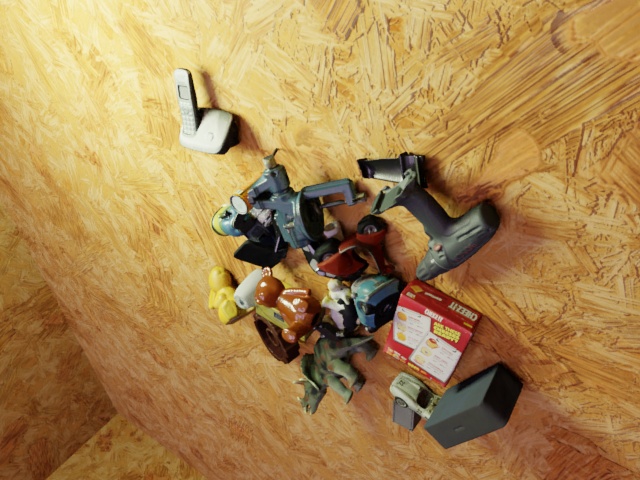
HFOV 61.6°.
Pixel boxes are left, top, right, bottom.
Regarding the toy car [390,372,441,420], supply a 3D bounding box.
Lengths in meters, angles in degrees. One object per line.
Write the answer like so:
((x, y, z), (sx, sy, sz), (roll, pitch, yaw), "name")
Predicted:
((0.267, 0.407, 1.330), (0.202, 0.073, 0.056), (32, 141, 18), "toy car")

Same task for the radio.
((0.335, 0.366, 1.184), (0.073, 0.131, 0.229), (43, 142, 4), "radio")

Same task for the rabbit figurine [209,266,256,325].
((-0.277, 0.161, 1.621), (0.173, 0.122, 0.162), (60, 152, 5), "rabbit figurine")

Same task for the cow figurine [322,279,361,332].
((0.059, 0.159, 1.313), (0.098, 0.068, 0.167), (23, 140, 20), "cow figurine")

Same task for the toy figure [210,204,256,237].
((-0.224, -0.047, 1.350), (0.082, 0.089, 0.180), (65, 163, -18), "toy figure")

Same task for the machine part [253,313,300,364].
((-0.126, 0.276, 1.570), (0.180, 0.056, 0.179), (41, 148, 33), "machine part")

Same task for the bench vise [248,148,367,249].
((-0.022, -0.091, 1.136), (0.241, 0.129, 0.223), (-9, 106, 23), "bench vise")

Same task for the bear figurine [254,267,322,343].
((-0.097, 0.152, 1.334), (0.196, 0.132, 0.120), (28, 105, 20), "bear figurine")

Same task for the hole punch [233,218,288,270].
((-0.147, 0.010, 1.376), (0.116, 0.092, 0.142), (24, 144, -20), "hole punch")

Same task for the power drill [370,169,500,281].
((0.194, -0.021, 0.991), (0.207, 0.086, 0.232), (41, 139, -9), "power drill")

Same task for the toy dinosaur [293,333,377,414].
((0.037, 0.319, 1.445), (0.192, 0.131, 0.404), (31, 133, 19), "toy dinosaur")

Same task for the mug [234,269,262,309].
((-0.197, 0.140, 1.506), (0.110, 0.107, 0.080), (5, 124, 38), "mug")

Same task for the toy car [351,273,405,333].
((0.122, 0.129, 1.214), (0.103, 0.109, 0.161), (50, 161, 35), "toy car")

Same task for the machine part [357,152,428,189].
((0.136, -0.131, 1.010), (0.139, 0.039, 0.084), (12, 135, 35), "machine part")

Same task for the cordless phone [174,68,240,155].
((-0.260, -0.291, 1.208), (0.147, 0.089, 0.184), (18, 129, 32), "cordless phone")

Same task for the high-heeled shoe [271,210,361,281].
((-0.003, -0.004, 1.252), (0.249, 0.086, 0.145), (20, 106, 6), "high-heeled shoe")

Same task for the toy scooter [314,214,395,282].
((0.085, 0.037, 1.161), (0.184, 0.075, 0.135), (-32, 107, 27), "toy scooter")

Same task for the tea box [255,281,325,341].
((-0.080, 0.185, 1.443), (0.170, 0.098, 0.068), (24, 138, 25), "tea box")

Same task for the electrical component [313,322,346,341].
((0.022, 0.227, 1.343), (0.063, 0.021, 0.094), (42, 148, -25), "electrical component")
